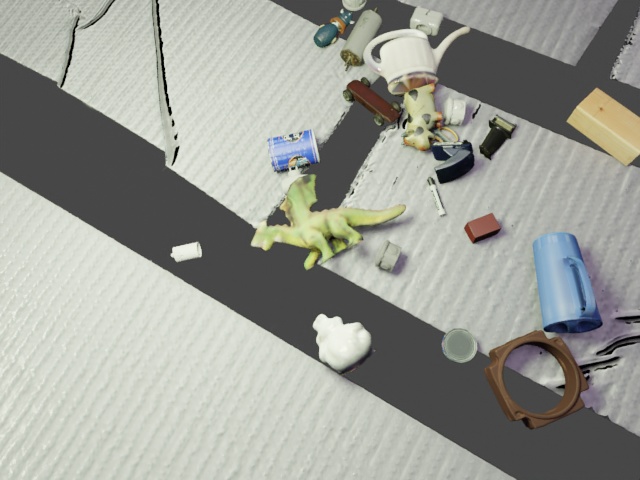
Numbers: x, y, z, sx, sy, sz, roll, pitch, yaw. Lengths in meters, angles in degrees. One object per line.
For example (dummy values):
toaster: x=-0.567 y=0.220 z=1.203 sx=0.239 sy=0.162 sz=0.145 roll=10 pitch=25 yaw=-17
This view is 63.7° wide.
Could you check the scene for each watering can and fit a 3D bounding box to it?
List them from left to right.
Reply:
watering can: x=0.311 y=-0.557 z=1.580 sx=0.348 sy=0.102 sz=0.228 roll=-8 pitch=72 yaw=0

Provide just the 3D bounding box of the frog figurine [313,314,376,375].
frog figurine: x=0.052 y=0.253 z=1.315 sx=0.136 sy=0.123 sz=0.160 roll=-38 pitch=83 yaw=13

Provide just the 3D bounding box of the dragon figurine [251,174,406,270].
dragon figurine: x=0.004 y=-0.071 z=1.402 sx=0.411 sy=0.121 sz=0.243 roll=-32 pitch=86 yaw=-5
